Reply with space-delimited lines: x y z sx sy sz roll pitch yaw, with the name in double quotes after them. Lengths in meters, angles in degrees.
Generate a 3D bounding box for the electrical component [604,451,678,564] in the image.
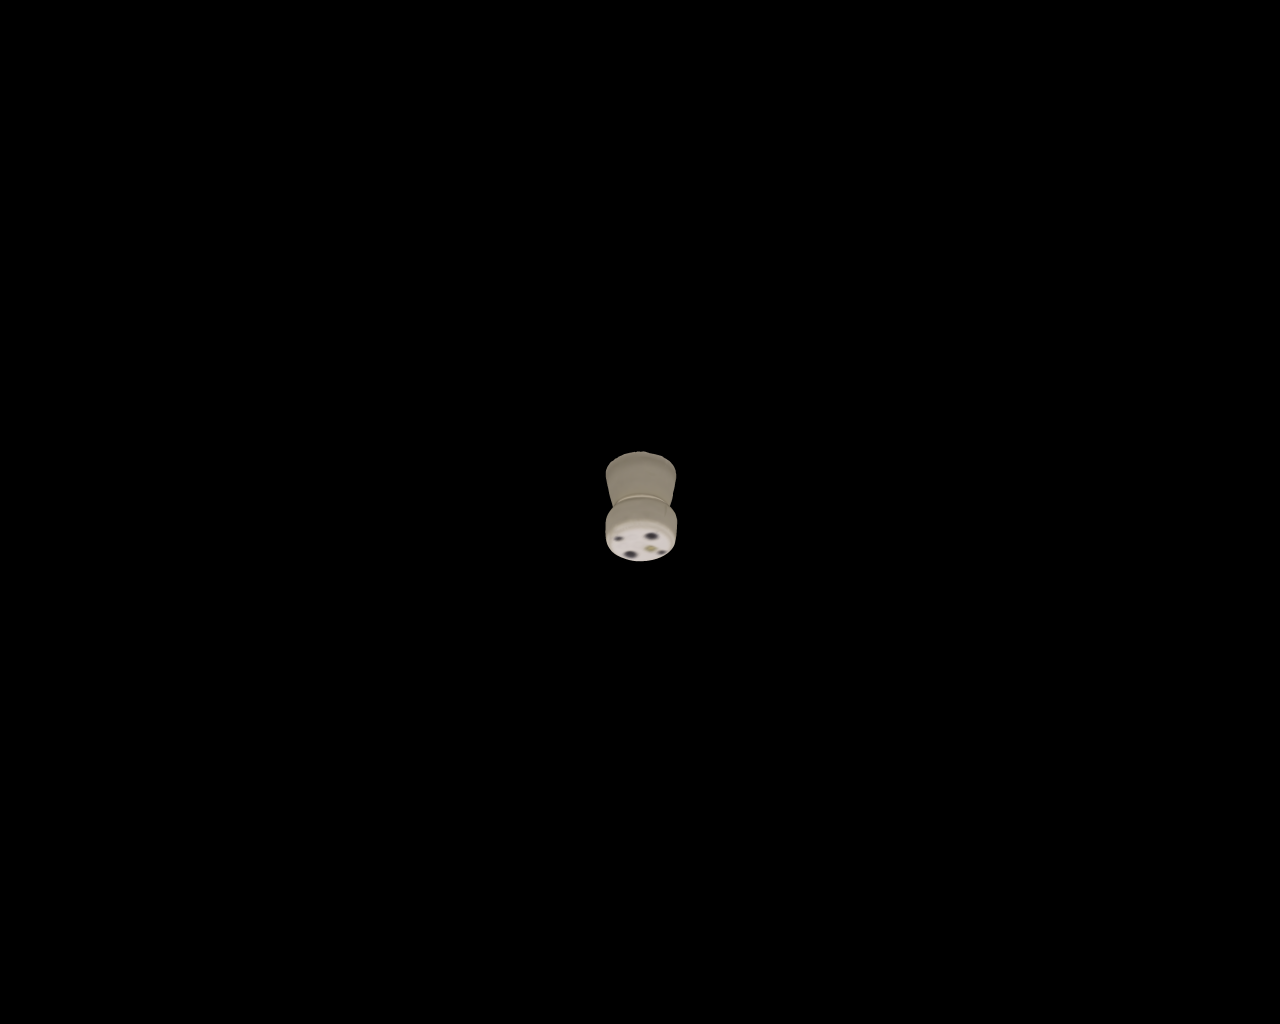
0.001 -0.003 0.650 0.045 0.055 0.044 0 -36 0 "electrical component"
